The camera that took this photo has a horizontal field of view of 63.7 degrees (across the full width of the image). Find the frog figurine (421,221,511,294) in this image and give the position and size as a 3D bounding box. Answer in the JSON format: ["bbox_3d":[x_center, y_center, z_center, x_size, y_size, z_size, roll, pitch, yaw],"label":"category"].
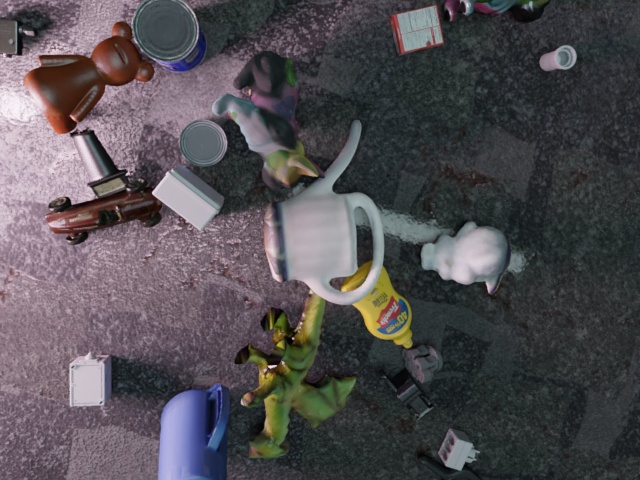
[{"bbox_3d":[0.285,0.023,1.015,0.159,0.120,0.140,19,64,-2],"label":"frog figurine"}]

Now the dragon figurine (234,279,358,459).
[{"bbox_3d":[-0.023,0.255,1.027,0.239,0.123,0.413,44,79,-30],"label":"dragon figurine"}]

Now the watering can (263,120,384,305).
[{"bbox_3d":[0.003,-0.049,0.973,0.224,0.103,0.349,-6,85,-4],"label":"watering can"}]
